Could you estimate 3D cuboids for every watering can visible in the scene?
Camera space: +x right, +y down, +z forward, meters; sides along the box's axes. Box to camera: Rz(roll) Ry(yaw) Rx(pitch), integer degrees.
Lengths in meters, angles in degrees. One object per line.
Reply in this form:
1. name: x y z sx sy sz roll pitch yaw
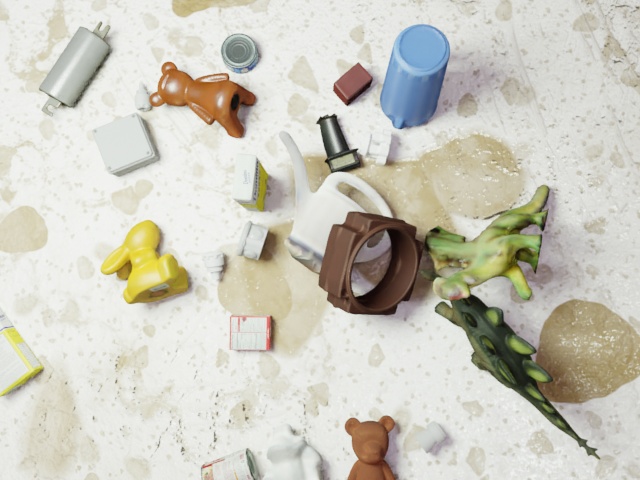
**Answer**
1. watering can: 0.003 -0.055 1.095 0.345 0.104 0.225 36 83 -17

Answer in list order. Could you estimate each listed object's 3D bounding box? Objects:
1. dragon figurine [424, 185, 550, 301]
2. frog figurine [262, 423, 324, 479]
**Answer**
1. dragon figurine: 0.340 -0.004 1.079 0.243 0.119 0.419 7 38 24
2. frog figurine: -0.064 0.475 1.073 0.137 0.120 0.162 -37 51 4
